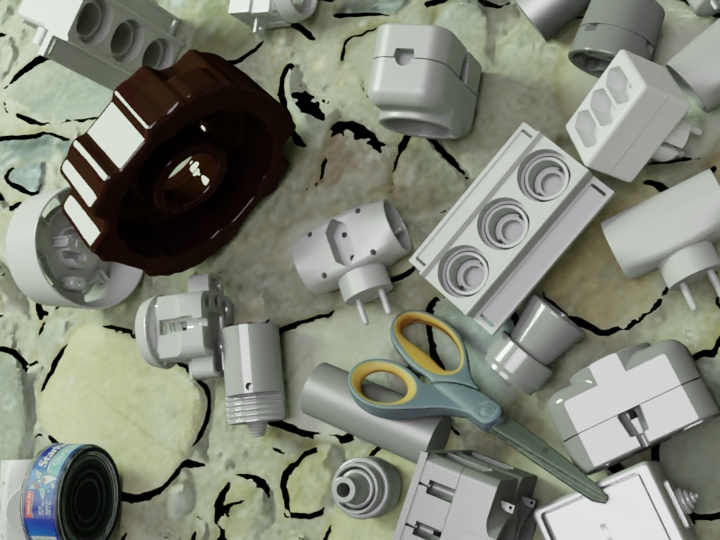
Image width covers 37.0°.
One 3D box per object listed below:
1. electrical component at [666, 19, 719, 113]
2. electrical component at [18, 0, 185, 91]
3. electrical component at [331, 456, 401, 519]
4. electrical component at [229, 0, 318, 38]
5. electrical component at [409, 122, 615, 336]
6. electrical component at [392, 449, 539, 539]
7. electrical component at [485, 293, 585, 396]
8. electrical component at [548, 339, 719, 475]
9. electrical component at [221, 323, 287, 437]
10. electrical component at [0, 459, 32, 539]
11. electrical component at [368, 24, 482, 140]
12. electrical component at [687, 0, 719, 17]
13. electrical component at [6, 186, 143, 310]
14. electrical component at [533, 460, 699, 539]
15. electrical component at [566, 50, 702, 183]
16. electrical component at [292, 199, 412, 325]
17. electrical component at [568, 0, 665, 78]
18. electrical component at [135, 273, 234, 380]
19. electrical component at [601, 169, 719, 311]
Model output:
[{"bbox_3d":[0.253,-0.130,0.693,0.077,0.044,0.079,-40,69,12],"label":"electrical component"},{"bbox_3d":[-0.204,-0.189,0.849,0.063,0.121,0.078,27,92,26],"label":"electrical component"},{"bbox_3d":[0.000,0.150,0.742,0.043,0.062,0.043,-4,80,22],"label":"electrical component"},{"bbox_3d":[-0.067,-0.216,0.839,0.055,0.048,0.066,4,83,31],"label":"electrical component"},{"bbox_3d":[0.104,-0.026,0.727,0.079,0.063,0.121,43,98,23],"label":"electrical component"},{"bbox_3d":[0.054,0.214,0.686,0.060,0.105,0.186,18,89,24],"label":"electrical component"},{"bbox_3d":[0.116,0.050,0.720,0.045,0.045,0.055,41,98,23],"label":"electrical component"},{"bbox_3d":[0.172,0.085,0.686,0.095,0.054,0.059,-29,72,16],"label":"electrical component"},{"bbox_3d":[-0.078,0.083,0.796,0.043,0.043,0.081,-10,78,21],"label":"electrical component"},{"bbox_3d":[-0.258,0.187,0.839,0.043,0.079,0.077,2,80,-21],"label":"electrical component"},{"bbox_3d":[0.046,-0.127,0.750,0.054,0.095,0.059,8,85,23],"label":"electrical component"},{"bbox_3d":[0.227,-0.206,0.718,0.040,0.040,0.078,-29,72,16],"label":"electrical component"},{"bbox_3d":[-0.225,-0.017,0.847,0.064,0.099,0.099,-4,80,28],"label":"electrical component"},{"bbox_3d":[0.166,0.160,0.673,0.096,0.061,0.061,-28,72,16],"label":"electrical component"},{"bbox_3d":[0.188,-0.094,0.702,0.065,0.077,0.047,-57,28,33],"label":"electrical component"},{"bbox_3d":[0.000,0.000,0.777,0.077,0.043,0.079,-25,73,17],"label":"electrical component"},{"bbox_3d":[0.174,-0.158,0.725,0.055,0.055,0.047,18,85,24],"label":"electrical component"},{"bbox_3d":[-0.133,0.045,0.818,0.057,0.058,0.078,-8,79,18],"label":"electrical component"},{"bbox_3d":[0.208,-0.013,0.693,0.077,0.044,0.079,-27,72,16],"label":"electrical component"}]
